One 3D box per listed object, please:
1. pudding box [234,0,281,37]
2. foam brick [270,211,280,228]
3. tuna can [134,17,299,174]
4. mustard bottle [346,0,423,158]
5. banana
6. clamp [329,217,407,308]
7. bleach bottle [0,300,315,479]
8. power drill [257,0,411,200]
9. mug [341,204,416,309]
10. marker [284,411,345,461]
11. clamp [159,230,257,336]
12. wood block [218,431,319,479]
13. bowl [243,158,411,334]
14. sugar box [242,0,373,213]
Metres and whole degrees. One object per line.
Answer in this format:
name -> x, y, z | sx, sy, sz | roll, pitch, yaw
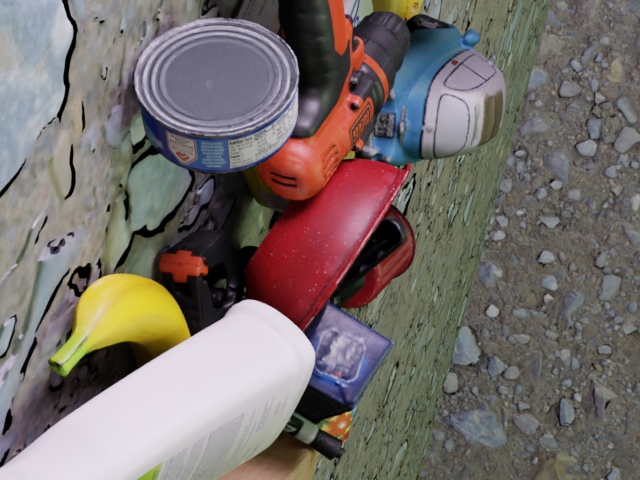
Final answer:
pudding box -> -0.031, -0.123, 0.704 | 0.090, 0.039, 0.113 | 66, 40, -65
foam brick -> -0.003, -0.020, 0.910 | 0.078, 0.053, 0.051 | 30, 77, -75
tuna can -> -0.054, -0.077, 0.567 | 0.034, 0.086, 0.086 | 91, 21, -54
mustard bottle -> 0.041, -0.153, 0.915 | 0.096, 0.058, 0.191 | 20, 88, -75
banana -> -0.108, 0.061, 0.633 | 0.069, 0.037, 0.197 | -54, 162, -9
clamp -> -0.012, 0.050, 0.914 | 0.164, 0.036, 0.210 | -29, 171, -11
bleach bottle -> -0.104, 0.114, 0.572 | 0.250, 0.068, 0.103 | -23, 144, -55
power drill -> 0.013, -0.143, 0.658 | 0.188, 0.057, 0.184 | 85, 26, -44
mug -> 0.032, 0.004, 1.030 | 0.081, 0.093, 0.117 | -44, 117, -55
marker -> -0.032, 0.140, 0.852 | 0.020, 0.121, 0.020 | -55, -172, 12
clamp -> -0.070, 0.033, 0.743 | 0.171, 0.039, 0.120 | 77, 16, -62
wood block -> -0.077, 0.211, 0.815 | 0.205, 0.090, 0.091 | -33, 138, -70
bowl -> -0.005, 0.001, 0.724 | 0.162, 0.055, 0.162 | -56, -179, 1
sugar box -> -0.006, -0.114, 0.798 | 0.093, 0.048, 0.176 | 72, 38, -67
